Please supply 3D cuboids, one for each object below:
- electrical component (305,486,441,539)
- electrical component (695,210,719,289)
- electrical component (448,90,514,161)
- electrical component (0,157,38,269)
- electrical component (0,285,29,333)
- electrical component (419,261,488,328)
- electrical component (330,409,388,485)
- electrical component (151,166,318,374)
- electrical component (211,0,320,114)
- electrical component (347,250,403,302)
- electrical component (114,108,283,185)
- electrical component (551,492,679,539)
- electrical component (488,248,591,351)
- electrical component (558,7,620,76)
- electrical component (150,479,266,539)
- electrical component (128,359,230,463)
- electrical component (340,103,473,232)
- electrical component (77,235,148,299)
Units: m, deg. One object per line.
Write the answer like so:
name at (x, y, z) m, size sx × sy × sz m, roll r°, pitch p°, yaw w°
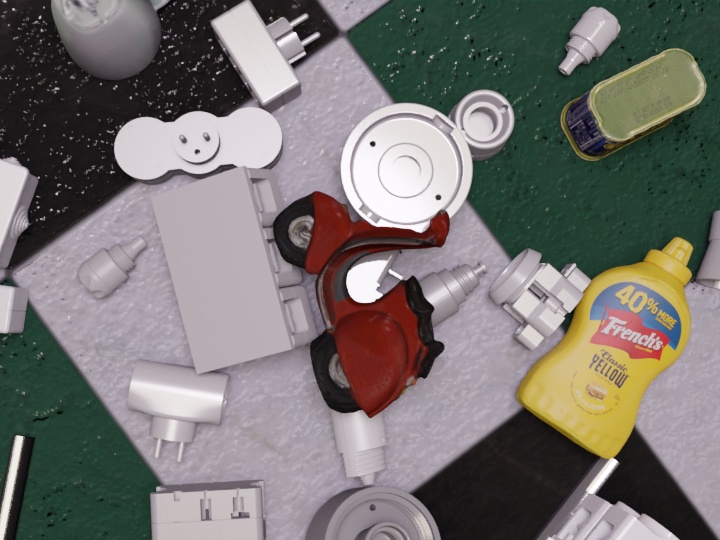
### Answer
electrical component at (0.014, 0.226, 0.868) m, size 0.108 × 0.060 × 0.108 m, roll 6°, pitch 70°, yaw -16°
electrical component at (0.315, -0.019, 0.920) m, size 0.044 × 0.044 × 0.065 m, roll 13°, pitch 82°, yaw -1°
electrical component at (0.103, -0.124, 0.913) m, size 0.055 × 0.047 × 0.055 m, roll 0°, pitch 87°, yaw -2°
electrical component at (-0.325, -0.054, 0.892) m, size 0.100 × 0.048 × 0.099 m, roll 19°, pitch 87°, yaw -1°
electrical component at (-0.326, 0.047, 0.888) m, size 0.083 × 0.047 × 0.075 m, roll 7°, pitch 87°, yaw -2°
electrical component at (0.072, 0.018, 0.908) m, size 0.078 × 0.040 × 0.040 m, roll -33°, pitch 89°, yaw -3°
electrical component at (0.000, 0.138, 0.898) m, size 0.043 × 0.043 × 0.081 m, roll -10°, pitch 87°, yaw -3°
electrical component at (-0.101, 0.000, 0.883) m, size 0.089 × 0.062 × 0.150 m, roll -16°, pitch 87°, yaw 21°
electrical component at (-0.071, -0.188, 0.910) m, size 0.076 × 0.047 × 0.083 m, roll -32°, pitch 89°, yaw -4°
electrical component at (0.000, 0.000, 0.906) m, size 0.081 × 0.042 × 0.063 m, roll 29°, pitch 84°, yaw -1°
electrical component at (-0.134, -0.105, 0.890) m, size 0.138 × 0.073 × 0.052 m, roll -6°, pitch 87°, yaw -2°
electrical component at (0.257, 0.263, 0.865) m, size 0.186 × 0.105 × 0.060 m, roll 41°, pitch 85°, yaw -3°
electrical component at (0.146, 0.019, 0.903) m, size 0.057 × 0.058 × 0.078 m, roll 41°, pitch 86°, yaw -2°
electrical component at (0.194, -0.194, 0.927) m, size 0.035 × 0.035 × 0.061 m, roll 39°, pitch 89°, yaw 0°
electrical component at (-0.124, 0.206, 0.886) m, size 0.089 × 0.050 × 0.055 m, roll -3°, pitch 87°, yaw -2°
electrical component at (-0.153, 0.119, 0.893) m, size 0.077 × 0.043 × 0.079 m, roll 10°, pitch 87°, yaw -1°
electrical component at (0.037, -0.081, 0.902) m, size 0.108 × 0.060 × 0.108 m, roll 0°, pitch 87°, yaw -2°
electrical component at (-0.205, -0.006, 0.902) m, size 0.061 × 0.035 × 0.035 m, roll -40°, pitch 89°, yaw -6°
